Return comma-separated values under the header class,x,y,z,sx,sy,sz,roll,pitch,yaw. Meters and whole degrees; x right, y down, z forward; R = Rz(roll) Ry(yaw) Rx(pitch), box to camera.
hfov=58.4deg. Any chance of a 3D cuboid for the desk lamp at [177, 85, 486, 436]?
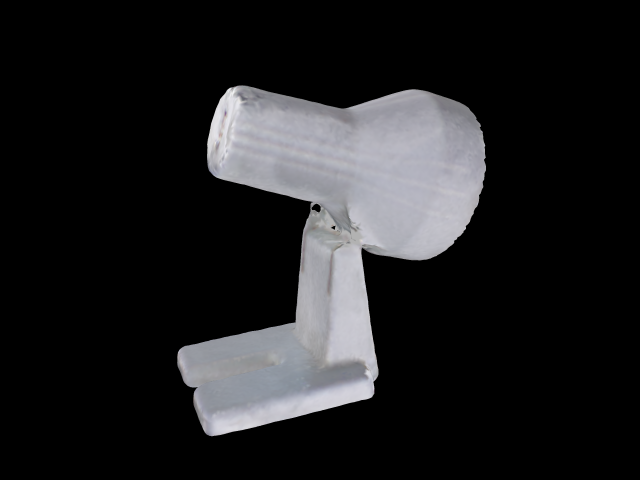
class,x,y,z,sx,sy,sz,roll,pitch,yaw
desk lamp,0.004,0.001,0.400,0.204,0.214,0.117,-8,19,-24
